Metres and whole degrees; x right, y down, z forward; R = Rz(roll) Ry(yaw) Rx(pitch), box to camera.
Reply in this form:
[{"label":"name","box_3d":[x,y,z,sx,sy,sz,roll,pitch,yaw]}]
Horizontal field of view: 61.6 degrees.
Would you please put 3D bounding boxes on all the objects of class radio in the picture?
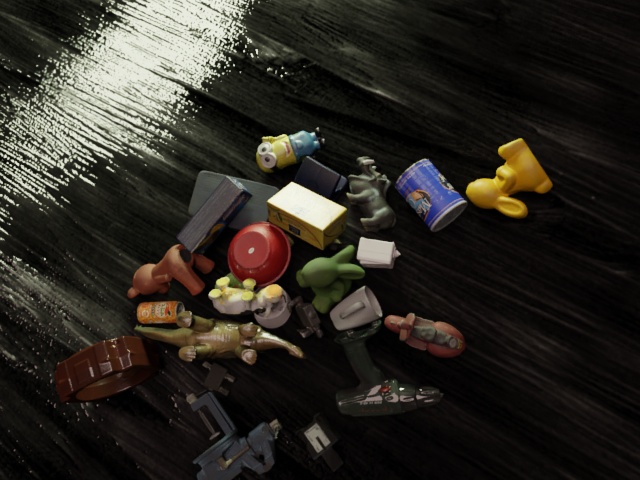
[{"label":"radio","box_3d":[-0.215,-0.089,1.376,0.230,0.073,0.131,14,81,18]}]

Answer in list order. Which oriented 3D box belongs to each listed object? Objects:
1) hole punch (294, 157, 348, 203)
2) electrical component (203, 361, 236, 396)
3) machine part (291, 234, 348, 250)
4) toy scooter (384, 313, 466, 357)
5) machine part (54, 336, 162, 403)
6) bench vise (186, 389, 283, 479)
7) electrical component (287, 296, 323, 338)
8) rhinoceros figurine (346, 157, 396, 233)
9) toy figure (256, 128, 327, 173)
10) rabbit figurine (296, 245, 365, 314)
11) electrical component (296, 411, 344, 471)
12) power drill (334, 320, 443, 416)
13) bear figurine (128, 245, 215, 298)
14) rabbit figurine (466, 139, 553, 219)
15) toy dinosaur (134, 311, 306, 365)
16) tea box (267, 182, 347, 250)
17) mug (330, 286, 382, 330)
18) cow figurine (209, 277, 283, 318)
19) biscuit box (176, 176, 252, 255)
[{"label":"hole punch","box_3d":[-0.006,-0.134,1.330,0.142,0.092,0.115,32,89,15]},{"label":"electrical component","box_3d":[-0.252,0.334,1.305,0.094,0.021,0.063,25,84,17]},{"label":"machine part","box_3d":[-0.003,-0.004,1.308,0.139,0.084,0.039,23,108,26]},{"label":"toy scooter","box_3d":[0.226,0.202,1.167,0.184,0.135,0.075,17,80,15]},{"label":"machine part","box_3d":[-0.501,0.306,1.277,0.201,0.201,0.087,-28,68,6]},{"label":"bench vise","box_3d":[-0.210,0.437,1.220,0.223,0.129,0.241,-39,79,4]},{"label":"electrical component","box_3d":[-0.037,0.183,1.264,0.045,0.078,0.102,-27,101,-20]},{"label":"rhinoceros figurine","box_3d":[0.123,-0.111,1.300,0.112,0.073,0.190,-22,73,8]},{"label":"toy figure","box_3d":[-0.075,-0.224,1.372,0.180,0.089,0.082,-20,58,-1]},{"label":"rabbit figurine","box_3d":[0.022,0.087,1.224,0.159,0.170,0.121,-26,73,7]},{"label":"electrical component","box_3d":[0.010,0.452,1.201,0.075,0.047,0.119,-44,72,0]},{"label":"power drill","box_3d":[0.132,0.285,1.184,0.232,0.086,0.207,-18,97,14]},{"label":"bear figurine","box_3d":[-0.383,0.097,1.359,0.196,0.132,0.120,-35,25,29]},{"label":"rabbit figurine","box_3d":[0.426,-0.123,1.227,0.173,0.122,0.162,-28,81,20]},{"label":"toy dinosaur","box_3d":[-0.253,0.227,1.239,0.472,0.198,0.105,7,79,15]},{"label":"tea box","box_3d":[-0.031,-0.059,1.268,0.170,0.068,0.098,27,50,24]},{"label":"mug","box_3d":[0.076,0.166,1.230,0.107,0.109,0.081,-32,81,17]},{"label":"cow figurine","box_3d":[-0.164,0.143,1.244,0.168,0.098,0.068,3,42,13]},{"label":"biscuit box","box_3d":[-0.256,-0.058,1.309,0.063,0.059,0.202,43,96,18]}]
